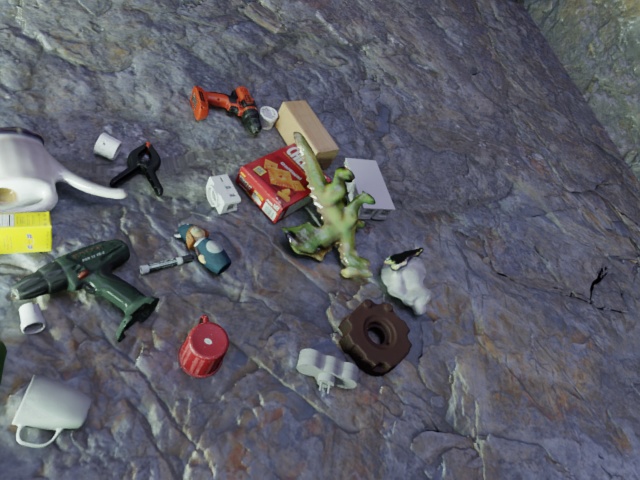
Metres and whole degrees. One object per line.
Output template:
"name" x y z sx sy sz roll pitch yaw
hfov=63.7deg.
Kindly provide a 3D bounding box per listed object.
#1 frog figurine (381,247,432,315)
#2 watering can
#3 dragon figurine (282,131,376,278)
"frog figurine" 0.234 0.114 1.356 0.139 0.122 0.158 -37 112 -50
"watering can" -0.613 -0.141 1.104 0.349 0.102 0.228 -10 59 -32
"dragon figurine" 0.004 -0.067 1.329 0.409 0.120 0.247 47 58 -5
